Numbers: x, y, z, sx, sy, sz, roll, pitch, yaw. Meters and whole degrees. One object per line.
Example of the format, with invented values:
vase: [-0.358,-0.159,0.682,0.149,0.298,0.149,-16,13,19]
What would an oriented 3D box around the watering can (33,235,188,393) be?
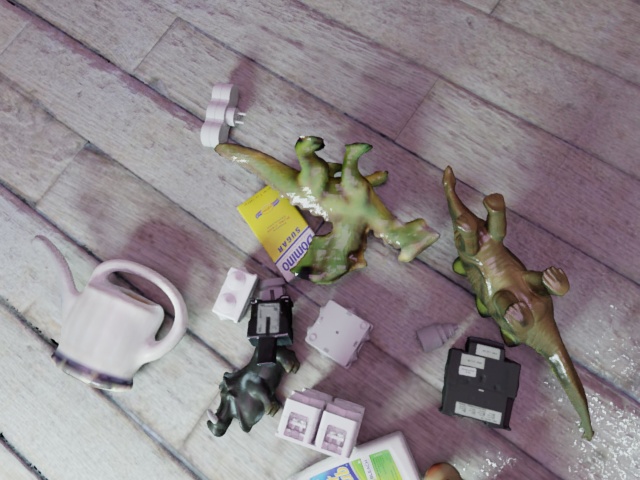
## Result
watering can: [-0.408,0.133,0.930,0.348,0.226,0.103,20,-11,11]

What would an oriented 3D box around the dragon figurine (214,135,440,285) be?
dragon figurine: [0.003,-0.046,0.905,0.410,0.246,0.120,5,-18,3]
